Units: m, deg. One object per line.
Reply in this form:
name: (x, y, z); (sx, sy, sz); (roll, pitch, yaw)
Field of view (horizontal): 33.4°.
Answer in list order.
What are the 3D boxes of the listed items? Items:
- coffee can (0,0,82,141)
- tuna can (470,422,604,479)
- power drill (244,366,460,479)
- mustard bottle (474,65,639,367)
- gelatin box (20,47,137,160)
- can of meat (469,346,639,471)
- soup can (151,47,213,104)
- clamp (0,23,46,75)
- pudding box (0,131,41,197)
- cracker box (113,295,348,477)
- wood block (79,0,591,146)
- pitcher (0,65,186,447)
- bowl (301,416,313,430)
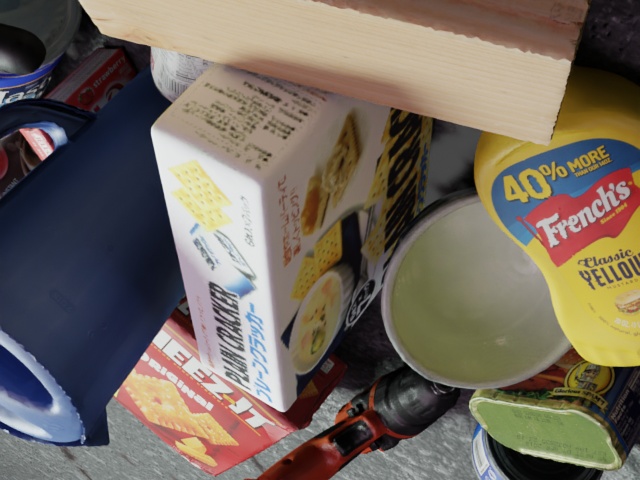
coffee can: (-0.229, -0.136, 0.729); (0.103, 0.102, 0.141); (43, 151, -9)
tuna can: (0.146, 0.139, 0.712); (0.086, 0.086, 0.034); (32, 149, 12)
power drill: (0.008, 0.162, 0.803); (0.057, 0.187, 0.185); (56, 153, 9)
mustard bottle: (0.131, -0.025, 0.518); (0.096, 0.058, 0.191); (-20, 118, 35)
gelatin box: (-0.155, -0.078, 0.740); (0.030, 0.089, 0.073); (10, 141, 41)
can of meat: (0.150, 0.083, 0.629); (0.102, 0.083, 0.057); (1, 134, 49)
soup can: (-0.061, -0.124, 0.590); (0.068, 0.068, 0.102); (33, 151, 10)
clamp: (-0.246, -0.117, 0.606); (0.171, 0.039, 0.120); (24, 153, -15)
pudding box: (-0.249, -0.073, 0.820); (0.090, 0.113, 0.039); (38, 128, -12)
cracker box: (-0.096, 0.095, 0.822); (0.164, 0.072, 0.214); (41, 150, -3)
wood block: (0.007, -0.117, 0.431); (0.206, 0.090, 0.091); (16, 169, 11)
pitcher: (-0.136, -0.011, 0.648); (0.145, 0.242, 0.149); (24, 144, 15)
bowl: (-0.060, 0.089, 0.905); (0.162, 0.055, 0.162); (28, 149, 18)
